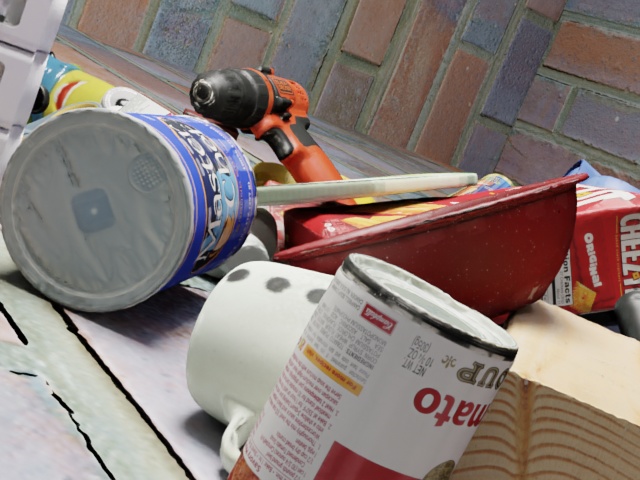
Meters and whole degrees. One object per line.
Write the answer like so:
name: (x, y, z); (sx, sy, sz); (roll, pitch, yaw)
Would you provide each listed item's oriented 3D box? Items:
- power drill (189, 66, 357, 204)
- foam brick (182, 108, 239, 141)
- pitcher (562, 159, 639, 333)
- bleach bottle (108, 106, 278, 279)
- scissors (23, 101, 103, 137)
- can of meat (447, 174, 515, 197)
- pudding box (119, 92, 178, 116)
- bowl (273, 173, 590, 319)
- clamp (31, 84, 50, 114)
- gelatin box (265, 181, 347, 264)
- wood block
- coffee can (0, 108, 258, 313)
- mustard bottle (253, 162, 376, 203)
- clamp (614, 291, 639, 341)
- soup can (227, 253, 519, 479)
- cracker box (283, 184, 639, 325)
power drill: (-0.023, -0.066, 0.915); (0.188, 0.057, 0.184); (58, 21, 8)
foam brick: (-0.110, -0.074, 0.962); (0.051, 0.078, 0.053); (19, 10, -11)
pitcher: (0.276, 0.048, 0.889); (0.243, 0.145, 0.149); (36, 18, 4)
bleach bottle: (-0.100, -0.031, 0.794); (0.102, 0.068, 0.251); (14, 14, -28)
scissors: (-0.219, -0.087, 0.804); (0.202, 0.096, 0.016); (39, -20, 56)
can of meat: (0.120, -0.009, 0.933); (0.083, 0.102, 0.057); (-34, 95, -47)
pudding box: (-0.129, -0.050, 0.739); (0.114, 0.090, 0.039); (34, -17, 54)
bowl: (0.060, 0.013, 0.534); (0.162, 0.055, 0.162); (-15, 1, 0)
clamp: (-0.337, -0.136, 0.883); (0.164, 0.036, 0.210); (3, 12, -36)
gelatin box: (-0.005, 0.001, 0.812); (0.089, 0.030, 0.073); (17, 49, -27)
wood block: (0.108, 0.093, 0.473); (0.090, 0.091, 0.206); (23, 9, 10)
coffee can: (-0.101, -0.021, 0.599); (0.103, 0.103, 0.140); (23, 9, 8)
mustard bottle: (-0.020, -0.041, 1.047); (0.096, 0.058, 0.191); (33, 12, 24)
clamp: (0.194, 0.103, 0.582); (0.039, 0.120, 0.171); (-14, 14, 0)
soup can: (0.015, 0.064, 0.365); (0.068, 0.102, 0.068); (27, 8, -4)
cracker box: (0.093, 0.007, 0.703); (0.213, 0.072, 0.164); (-7, 9, -9)
